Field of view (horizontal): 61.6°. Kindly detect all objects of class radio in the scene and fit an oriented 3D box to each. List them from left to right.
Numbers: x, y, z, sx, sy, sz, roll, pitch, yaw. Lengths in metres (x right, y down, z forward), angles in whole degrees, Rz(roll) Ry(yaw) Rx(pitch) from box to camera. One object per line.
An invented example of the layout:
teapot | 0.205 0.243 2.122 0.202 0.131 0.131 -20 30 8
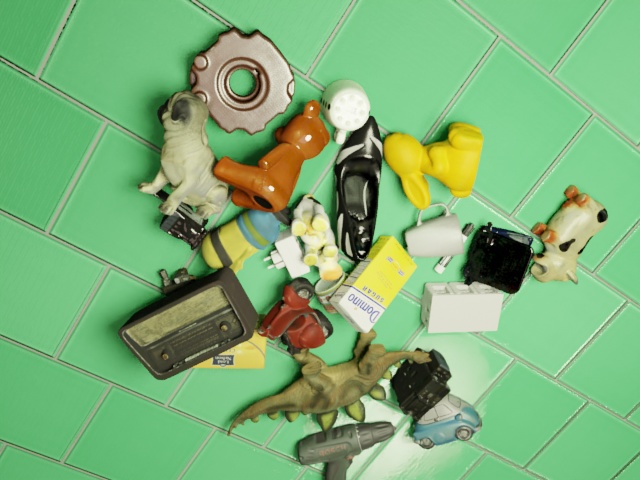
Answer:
radio | -0.235 0.156 0.986 0.230 0.073 0.131 -26 106 14

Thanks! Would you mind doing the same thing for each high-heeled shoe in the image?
high-heeled shoe | 0.075 -0.087 0.959 0.086 0.145 0.248 4 114 -10

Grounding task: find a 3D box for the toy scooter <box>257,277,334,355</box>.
toy scooter | -0.053 0.167 1.058 0.135 0.075 0.183 -39 132 -18

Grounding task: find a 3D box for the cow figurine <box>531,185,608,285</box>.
cow figurine | 0.500 0.004 1.085 0.127 0.085 0.195 32 105 -12

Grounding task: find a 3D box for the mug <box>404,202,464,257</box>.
mug | 0.217 -0.014 1.045 0.107 0.081 0.109 -13 108 7

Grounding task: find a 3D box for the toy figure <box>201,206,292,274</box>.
toy figure | -0.140 -0.011 1.002 0.180 0.082 0.089 -37 99 15

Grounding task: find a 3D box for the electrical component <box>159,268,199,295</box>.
electrical component | -0.266 0.101 1.052 0.078 0.045 0.102 -11 113 -3

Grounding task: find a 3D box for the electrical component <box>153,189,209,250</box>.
electrical component | -0.262 -0.042 0.976 0.119 0.075 0.048 36 104 -23

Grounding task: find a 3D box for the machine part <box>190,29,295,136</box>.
machine part | -0.130 -0.265 0.908 0.179 0.056 0.179 -3 113 -7

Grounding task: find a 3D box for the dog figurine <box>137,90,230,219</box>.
dog figurine | -0.201 -0.145 0.909 0.121 0.172 0.190 34 111 23

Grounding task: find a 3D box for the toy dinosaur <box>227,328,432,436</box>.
toy dinosaur | 0.008 0.316 1.147 0.472 0.105 0.198 -14 117 4

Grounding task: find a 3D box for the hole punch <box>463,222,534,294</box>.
hole punch | 0.365 0.034 1.087 0.116 0.092 0.142 22 115 20

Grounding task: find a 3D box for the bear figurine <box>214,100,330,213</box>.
bear figurine | -0.072 -0.148 0.929 0.132 0.120 0.196 17 69 23

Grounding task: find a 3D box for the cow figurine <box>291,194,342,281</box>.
cow figurine | -0.004 -0.002 1.022 0.068 0.098 0.167 -15 129 7

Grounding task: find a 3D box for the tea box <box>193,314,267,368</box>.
tea box | -0.195 0.203 1.091 0.170 0.068 0.098 1 112 -8

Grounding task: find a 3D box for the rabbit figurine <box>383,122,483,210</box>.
rabbit figurine | 0.199 -0.145 0.984 0.173 0.122 0.162 10 121 4

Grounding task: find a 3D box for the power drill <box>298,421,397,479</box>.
power drill | 0.069 0.522 1.252 0.232 0.086 0.207 -7 117 -2

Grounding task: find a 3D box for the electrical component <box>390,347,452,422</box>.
electrical component | 0.220 0.300 1.157 0.058 0.115 0.134 34 105 -23

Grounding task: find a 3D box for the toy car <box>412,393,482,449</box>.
toy car | 0.278 0.399 1.222 0.162 0.109 0.103 -20 92 14
